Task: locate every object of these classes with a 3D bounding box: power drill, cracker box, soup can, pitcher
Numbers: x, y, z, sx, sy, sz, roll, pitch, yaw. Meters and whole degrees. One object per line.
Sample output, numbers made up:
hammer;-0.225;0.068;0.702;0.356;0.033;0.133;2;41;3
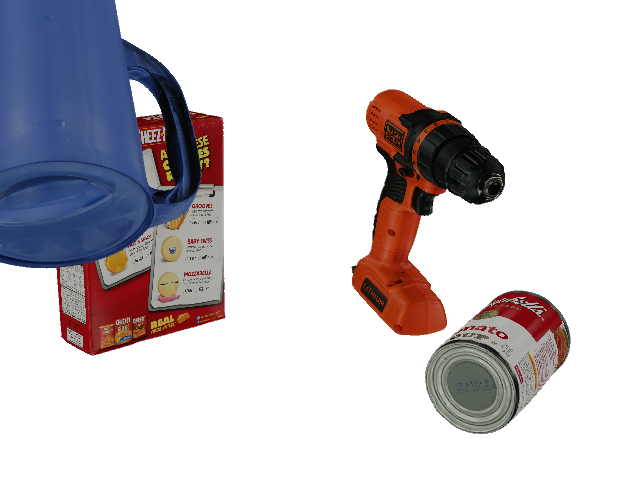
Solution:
power drill;0.086;-0.017;0.903;0.057;0.188;0.185;-3;27;-23
cracker box;-0.177;-0.012;1.052;0.163;0.214;0.072;-14;21;-41
soup can;0.122;0.083;0.734;0.069;0.068;0.102;0;16;33
pitcher;-0.188;-0.111;0.774;0.145;0.243;0.149;-21;-31;17
